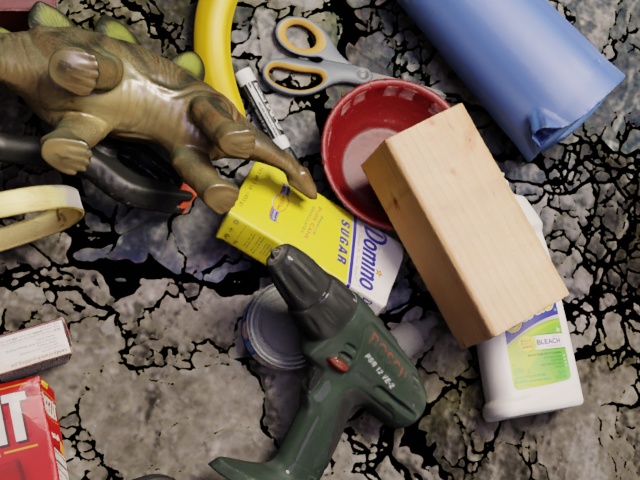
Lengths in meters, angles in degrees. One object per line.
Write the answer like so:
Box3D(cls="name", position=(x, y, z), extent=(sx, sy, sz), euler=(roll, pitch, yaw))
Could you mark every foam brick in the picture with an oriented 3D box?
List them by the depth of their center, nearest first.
Box3D(cls="foam brick", position=(-0.295, -0.235, 1.035), extent=(0.078, 0.053, 0.051), euler=(-2, 78, -16))

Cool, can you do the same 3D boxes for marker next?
Box3D(cls="marker", position=(-0.052, -0.120, 1.092), extent=(0.020, 0.020, 0.121), euler=(-27, 86, -19))

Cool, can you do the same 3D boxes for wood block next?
Box3D(cls="wood block", position=(0.134, -0.011, 1.017), extent=(0.090, 0.091, 0.206), euler=(-27, 84, -18))

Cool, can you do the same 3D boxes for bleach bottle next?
Box3D(cls="bleach bottle", position=(0.195, 0.054, 1.098), extent=(0.102, 0.068, 0.251), euler=(-6, 77, -17))

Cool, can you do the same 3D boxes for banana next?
Box3D(cls="banana", position=(-0.098, -0.199, 1.077), extent=(0.037, 0.070, 0.198), euler=(12, 81, -54))

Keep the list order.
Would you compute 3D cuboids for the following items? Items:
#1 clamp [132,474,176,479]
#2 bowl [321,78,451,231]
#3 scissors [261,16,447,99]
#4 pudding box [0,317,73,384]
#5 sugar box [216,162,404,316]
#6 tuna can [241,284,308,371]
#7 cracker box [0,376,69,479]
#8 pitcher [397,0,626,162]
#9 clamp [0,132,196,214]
Box3D(cls="clamp", position=(-0.121, 0.251, 0.950), extent=(0.171, 0.039, 0.120), euler=(45, 47, -27))
Box3D(cls="bowl", position=(0.072, -0.081, 1.098), extent=(0.162, 0.055, 0.162), euler=(3, 77, -14))
Box3D(cls="scissors", position=(0.034, -0.192, 1.134), extent=(0.201, 0.016, 0.096), euler=(-4, 79, -16))
Box3D(cls="pudding box", position=(-0.277, 0.104, 0.944), extent=(0.113, 0.090, 0.039), euler=(-18, 84, -18))
Box3D(cls="sugar box", position=(-0.007, 0.001, 1.047), extent=(0.176, 0.048, 0.093), euler=(29, 44, -6))
Box3D(cls="tuna can", position=(-0.033, 0.085, 1.043), extent=(0.086, 0.034, 0.086), euler=(3, 77, -14))
Box3D(cls="cracker box", position=(-0.289, 0.237, 0.886), extent=(0.164, 0.072, 0.214), euler=(-13, 68, -8))
Box3D(cls="pitcher", position=(0.198, -0.215, 1.134), extent=(0.145, 0.149, 0.243), euler=(-41, 87, -3))
Box3D(cls="clamp", position=(-0.214, -0.089, 1.010), extent=(0.209, 0.036, 0.164), euler=(24, 30, -25))
